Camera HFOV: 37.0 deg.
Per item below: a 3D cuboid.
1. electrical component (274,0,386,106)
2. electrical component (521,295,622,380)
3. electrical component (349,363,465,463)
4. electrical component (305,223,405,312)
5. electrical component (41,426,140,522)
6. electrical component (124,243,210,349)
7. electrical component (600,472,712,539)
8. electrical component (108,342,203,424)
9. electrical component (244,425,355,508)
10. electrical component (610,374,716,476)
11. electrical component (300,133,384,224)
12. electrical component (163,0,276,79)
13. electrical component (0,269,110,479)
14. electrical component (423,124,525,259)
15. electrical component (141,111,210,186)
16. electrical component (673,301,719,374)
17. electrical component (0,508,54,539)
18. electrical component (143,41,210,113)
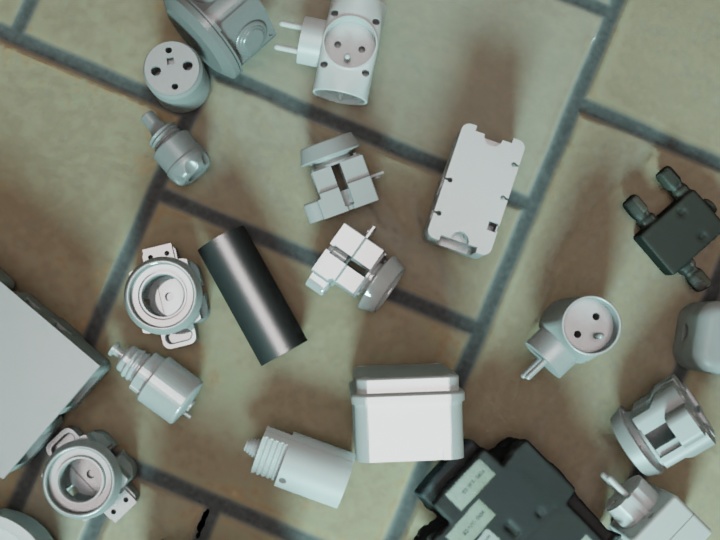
[{"bbox_3d":[-0.026,-0.174,0.830,0.079,0.044,0.077,11,87,-1],"label":"electrical component"},{"bbox_3d":[0.151,0.054,0.805,0.079,0.077,0.043,-43,89,-4],"label":"electrical component"},{"bbox_3d":[0.032,0.101,0.782,0.078,0.113,0.057,-2,90,-2],"label":"electrical component"},{"bbox_3d":[0.000,0.000,0.821,0.055,0.048,0.066,35,86,8],"label":"electrical component"},{"bbox_3d":[-0.203,0.153,0.800,0.058,0.057,0.078,-44,89,-3],"label":"electrical component"},{"bbox_3d":[-0.145,0.020,0.809,0.058,0.057,0.078,-14,87,-2],"label":"electrical component"},{"bbox_3d":[0.211,0.180,0.806,0.077,0.065,0.047,45,87,1],"label":"electrical component"},{"bbox_3d":[-0.156,0.082,0.814,0.078,0.040,0.040,36,87,1],"label":"electrical component"},{"bbox_3d":[-0.048,0.145,0.812,0.081,0.043,0.043,20,86,0],"label":"electrical component"},{"bbox_3d":[0.227,0.118,0.808,0.057,0.078,0.058,-36,88,18],"label":"electrical component"},{"bbox_3d":[-0.017,-0.073,0.825,0.066,0.048,0.055,-20,95,-3],"label":"electrical component"},{"bbox_3d":[-0.106,-0.189,0.812,0.051,0.080,0.080,-43,89,-9],"label":"electrical component"},{"bbox_3d":[-0.293,0.051,0.802,0.186,0.060,0.105,40,87,1],"label":"electrical component"},{"bbox_3d":[0.085,-0.058,0.820,0.050,0.055,0.089,19,86,-1],"label":"electrical component"},{"bbox_3d":[-0.145,-0.096,0.827,0.035,0.035,0.061,-40,86,-3],"label":"electrical component"},{"bbox_3d":[0.296,0.056,0.818,0.095,0.059,0.053,11,87,-1],"label":"electrical component"},{"bbox_3d":[-0.273,0.227,0.792,0.108,0.060,0.108,0,87,-1],"label":"electrical component"},{"bbox_3d":[-0.140,-0.147,0.820,0.045,0.055,0.045,0,87,-2],"label":"electrical component"}]
